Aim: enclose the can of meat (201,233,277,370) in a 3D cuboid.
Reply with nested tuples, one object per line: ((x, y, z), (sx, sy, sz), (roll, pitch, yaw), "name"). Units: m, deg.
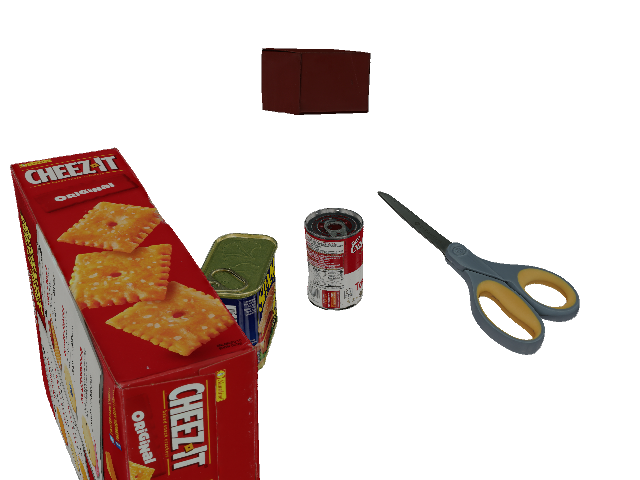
((-0.070, 0.055, 0.925), (0.057, 0.084, 0.102), (3, 29, 8), "can of meat")

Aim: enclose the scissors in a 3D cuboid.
((0.131, 0.013, 0.863), (0.096, 0.016, 0.202), (-12, 45, -21), "scissors")

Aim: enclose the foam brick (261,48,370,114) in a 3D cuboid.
((-0.004, -0.132, 0.886), (0.078, 0.051, 0.053), (-7, 16, -39), "foam brick")

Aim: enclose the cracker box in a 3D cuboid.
((-0.100, 0.069, 0.565), (0.072, 0.164, 0.214), (-13, 34, -21), "cracker box")

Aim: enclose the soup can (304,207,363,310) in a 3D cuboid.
((0.016, 0.023, 1.245), (0.068, 0.102, 0.068), (-1, 31, 0), "soup can")
